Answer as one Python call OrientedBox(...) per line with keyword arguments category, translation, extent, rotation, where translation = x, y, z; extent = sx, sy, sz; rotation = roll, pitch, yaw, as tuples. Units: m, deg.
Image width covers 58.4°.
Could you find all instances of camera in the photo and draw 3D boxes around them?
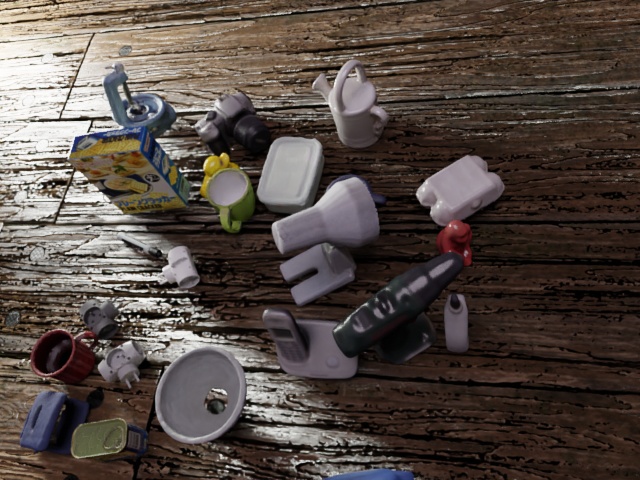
OrientedBox(category="camera", translation=(-0.187, -0.249, 1.270), extent=(0.143, 0.101, 0.136), rotation=(-42, 61, -9))

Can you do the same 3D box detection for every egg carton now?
OrientedBox(category="egg carton", translation=(0.266, -0.092, 1.088), extent=(0.150, 0.069, 0.107), rotation=(-32, 60, -4))

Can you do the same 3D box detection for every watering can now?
OrientedBox(category="watering can", translation=(0.061, -0.285, 1.171), extent=(0.172, 0.194, 0.101), rotation=(9, 65, 19))

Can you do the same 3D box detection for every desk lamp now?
OrientedBox(category="desk lamp", translation=(0.009, 0.004, 1.020), extent=(0.203, 0.214, 0.117), rotation=(-28, 59, -1))

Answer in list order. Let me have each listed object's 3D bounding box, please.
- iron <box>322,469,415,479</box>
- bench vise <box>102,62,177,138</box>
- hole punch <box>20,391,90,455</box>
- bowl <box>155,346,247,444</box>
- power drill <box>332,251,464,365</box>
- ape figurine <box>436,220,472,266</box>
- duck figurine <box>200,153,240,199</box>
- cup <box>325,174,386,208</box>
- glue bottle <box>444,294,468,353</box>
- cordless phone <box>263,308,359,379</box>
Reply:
OrientedBox(category="iron", translation=(0.015, 0.405, 0.847), extent=(0.258, 0.142, 0.118), rotation=(-11, 60, 9))
OrientedBox(category="bench vise", translation=(-0.429, -0.271, 1.274), extent=(0.121, 0.220, 0.207), rotation=(15, 67, 21))
OrientedBox(category="hole punch", translation=(-0.497, 0.334, 1.045), extent=(0.101, 0.091, 0.109), rotation=(3, 64, 16))
OrientedBox(category="bowl", translation=(-0.198, 0.278, 1.008), extent=(0.167, 0.075, 0.167), rotation=(-6, 61, 11))
OrientedBox(category="power drill", translation=(0.134, 0.123, 0.927), extent=(0.229, 0.209, 0.075), rotation=(-32, 59, -4))
OrientedBox(category="ape figurine", translation=(0.246, -0.003, 1.033), extent=(0.076, 0.092, 0.078), rotation=(33, 75, 27))
OrientedBox(category="duck figurine", translation=(-0.223, -0.141, 1.230), extent=(0.077, 0.086, 0.105), rotation=(33, 75, 27))
OrientedBox(category="cup", translation=(0.075, -0.065, 1.108), extent=(0.117, 0.095, 0.092), rotation=(7, 65, 18))
OrientedBox(category="glue bottle", translation=(0.220, 0.123, 0.926), extent=(0.037, 0.173, 0.078), rotation=(-2, 62, 14))
OrientedBox(category="cordless phone", translation=(-0.014, 0.165, 0.956), extent=(0.147, 0.185, 0.094), rotation=(-2, 62, 14))
